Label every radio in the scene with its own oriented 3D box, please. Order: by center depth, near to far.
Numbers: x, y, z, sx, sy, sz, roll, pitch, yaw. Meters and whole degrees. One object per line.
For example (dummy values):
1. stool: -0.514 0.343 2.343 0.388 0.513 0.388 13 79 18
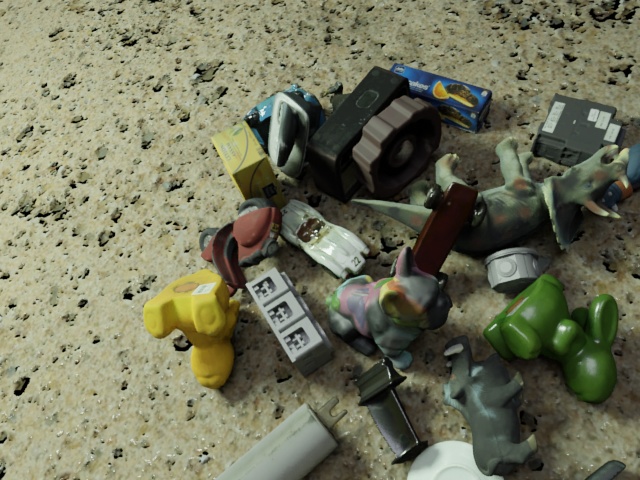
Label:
1. radio: 0.076 -0.193 0.968 0.073 0.131 0.229 30 70 26

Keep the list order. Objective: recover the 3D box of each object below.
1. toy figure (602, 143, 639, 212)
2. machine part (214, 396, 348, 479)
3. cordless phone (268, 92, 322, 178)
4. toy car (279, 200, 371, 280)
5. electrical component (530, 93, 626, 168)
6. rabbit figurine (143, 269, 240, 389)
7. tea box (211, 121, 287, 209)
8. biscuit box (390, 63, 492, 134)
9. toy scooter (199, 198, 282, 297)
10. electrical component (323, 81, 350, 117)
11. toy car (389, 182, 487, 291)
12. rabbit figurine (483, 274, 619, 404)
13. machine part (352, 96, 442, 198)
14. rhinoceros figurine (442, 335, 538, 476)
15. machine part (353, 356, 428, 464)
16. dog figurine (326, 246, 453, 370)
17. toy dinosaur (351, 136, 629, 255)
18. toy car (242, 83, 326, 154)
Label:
1. toy figure: 0.496 -0.099 0.876 0.154 0.057 0.064 -40 56 -6
2. machine part: -0.060 0.311 0.748 0.243 0.079 0.079 -39 61 -11
3. cordless phone: -0.055 -0.157 0.930 0.089 0.146 0.184 11 40 -3
4. toy car: -0.002 -0.003 0.910 0.073 0.056 0.202 -45 53 -14
5. electrical component: 0.450 -0.182 0.930 0.134 0.058 0.115 24 71 22
6. rabbit figurine: -0.183 0.142 0.834 0.122 0.173 0.162 -13 15 3
7. tea box: -0.119 -0.111 0.940 0.068 0.169 0.098 -28 58 -6
8. biscuit box: 0.219 -0.272 1.024 0.203 0.059 0.063 24 69 23
9. toy scooter: -0.132 0.018 0.910 0.184 0.075 0.135 -28 61 29
10. electrical component: 0.048 -0.265 1.063 0.078 0.045 0.102 -5 60 11
11. toy car: 0.178 -0.001 0.819 0.089 0.202 0.053 21 31 3
12. rabbit figurine: 0.344 0.144 0.758 0.159 0.121 0.170 -41 80 -19
13. machine part: 0.132 -0.159 0.918 0.179 0.179 0.056 -39 59 -11
14. rhinoceros figurine: 0.229 0.224 0.745 0.112 0.073 0.190 -17 59 10
15. machine part: 0.101 0.242 0.764 0.084 0.039 0.139 -37 63 26
16. dog figurine: 0.089 0.086 0.762 0.192 0.219 0.108 22 65 21
17. toy dinosaur: 0.268 -0.045 0.861 0.405 0.131 0.192 -19 65 10
18. toy car: -0.068 -0.240 1.049 0.162 0.109 0.103 -16 39 14
